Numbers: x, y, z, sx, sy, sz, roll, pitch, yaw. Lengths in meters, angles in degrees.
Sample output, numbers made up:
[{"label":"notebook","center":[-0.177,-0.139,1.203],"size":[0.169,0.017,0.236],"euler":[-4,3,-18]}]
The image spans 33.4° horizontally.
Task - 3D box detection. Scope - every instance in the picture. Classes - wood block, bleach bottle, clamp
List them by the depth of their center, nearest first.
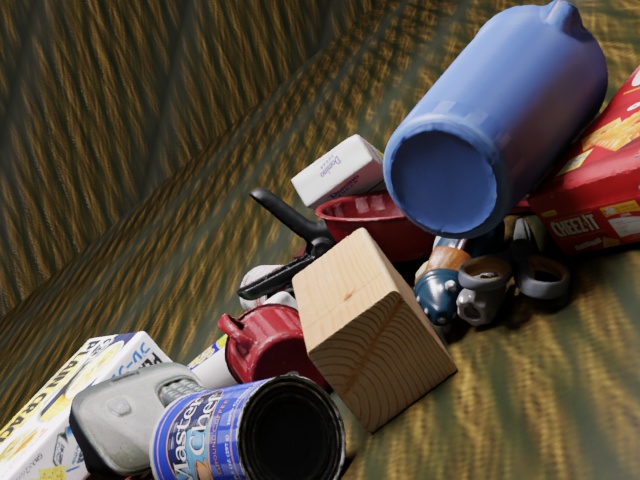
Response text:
[{"label":"wood block","center":[0.040,0.071,0.943],"size":[0.091,0.090,0.206],"euler":[-37,14,5]},{"label":"bleach bottle","center":[-0.122,0.155,1.142],"size":[0.251,0.068,0.102],"euler":[-36,8,20]},{"label":"clamp","center":[-0.008,0.001,1.154],"size":[0.171,0.120,0.039],"euler":[-4,14,-19]}]

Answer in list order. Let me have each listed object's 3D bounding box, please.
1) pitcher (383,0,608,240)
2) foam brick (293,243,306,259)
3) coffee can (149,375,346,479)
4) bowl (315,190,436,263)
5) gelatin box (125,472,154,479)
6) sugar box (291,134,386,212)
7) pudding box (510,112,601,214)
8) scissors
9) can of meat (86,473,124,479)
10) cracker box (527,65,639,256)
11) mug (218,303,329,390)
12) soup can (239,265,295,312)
[{"label":"pitcher","center":[0.146,-0.092,0.908],"size":[0.145,0.149,0.242],"euler":[-10,22,36]},{"label":"foam brick","center":[0.017,0.019,1.232],"size":[0.053,0.051,0.078],"euler":[-46,16,-26]},{"label":"coffee can","center":[-0.061,0.168,0.868],"size":[0.141,0.102,0.102],"euler":[-20,24,51]},{"label":"bowl","center":[0.078,-0.014,1.099],"size":[0.162,0.055,0.162],"euler":[-7,12,1]},{"label":"gelatin box","center":[-0.177,0.255,1.036],"size":[0.073,0.030,0.089],"euler":[-40,14,-6]},{"label":"sugar box","center":[0.044,-0.061,1.234],"size":[0.093,0.048,0.176],"euler":[-35,-24,12]},{"label":"pudding box","center":[0.220,-0.074,1.042],"size":[0.113,0.039,0.090],"euler":[-44,15,-17]},{"label":"scissors","center":[0.154,0.011,0.911],"size":[0.096,0.016,0.202],"euler":[-2,16,-4]},{"label":"can of meat","center":[-0.250,0.261,1.143],"size":[0.084,0.057,0.102],"euler":[-18,25,50]},{"label":"cracker box","center":[0.288,-0.088,0.853],"size":[0.213,0.072,0.164],"euler":[-47,16,-29]},{"label":"mug","center":[-0.046,0.107,1.002],"size":[0.093,0.117,0.082],"euler":[-51,20,-1]},{"label":"soup can","center":[-0.047,0.063,1.223],"size":[0.068,0.068,0.102],"euler":[-43,15,-17]}]
